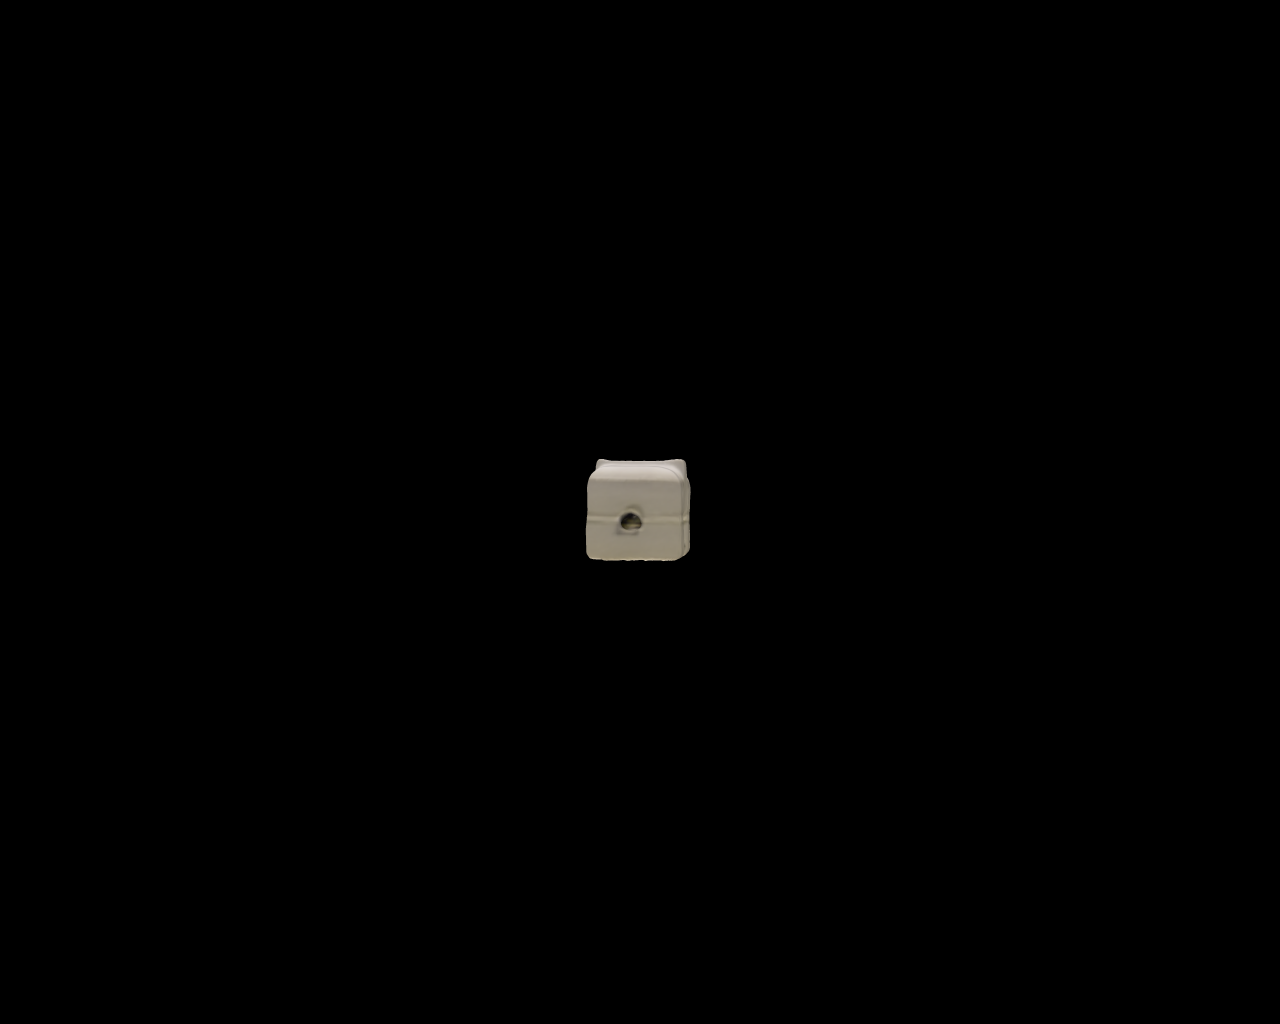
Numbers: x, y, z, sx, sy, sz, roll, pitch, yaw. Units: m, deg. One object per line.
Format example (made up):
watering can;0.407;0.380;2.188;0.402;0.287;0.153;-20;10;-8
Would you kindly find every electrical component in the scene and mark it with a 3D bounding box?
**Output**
electrical component;0.001;-0.003;0.650;0.054;0.059;0.095;0;0;8
